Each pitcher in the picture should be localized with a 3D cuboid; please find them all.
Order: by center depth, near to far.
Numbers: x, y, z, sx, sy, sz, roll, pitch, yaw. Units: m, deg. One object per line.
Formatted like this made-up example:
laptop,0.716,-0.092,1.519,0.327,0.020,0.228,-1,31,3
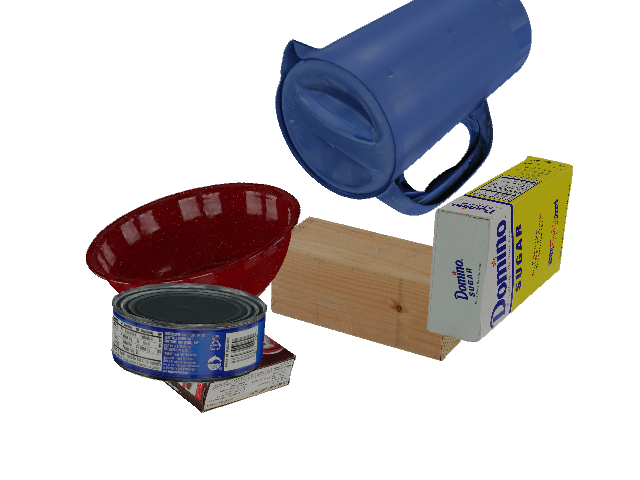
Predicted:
pitcher,0.091,-0.140,0.963,0.145,0.149,0.242,22,45,37

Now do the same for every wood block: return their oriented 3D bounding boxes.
wood block,0.056,0.049,1.164,0.206,0.091,0.090,15,27,25

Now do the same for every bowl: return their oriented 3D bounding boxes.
bowl,-0.088,0.014,0.796,0.162,0.055,0.162,-11,25,5

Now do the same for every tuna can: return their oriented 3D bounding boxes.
tuna can,-0.073,0.050,0.596,0.086,0.034,0.086,4,12,-1

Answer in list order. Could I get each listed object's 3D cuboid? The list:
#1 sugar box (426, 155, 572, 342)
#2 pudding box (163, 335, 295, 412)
sugar box,0.137,0.002,0.791,0.048,0.093,0.175,12,22,26
pudding box,-0.094,0.112,0.996,0.090,0.039,0.113,30,29,36
